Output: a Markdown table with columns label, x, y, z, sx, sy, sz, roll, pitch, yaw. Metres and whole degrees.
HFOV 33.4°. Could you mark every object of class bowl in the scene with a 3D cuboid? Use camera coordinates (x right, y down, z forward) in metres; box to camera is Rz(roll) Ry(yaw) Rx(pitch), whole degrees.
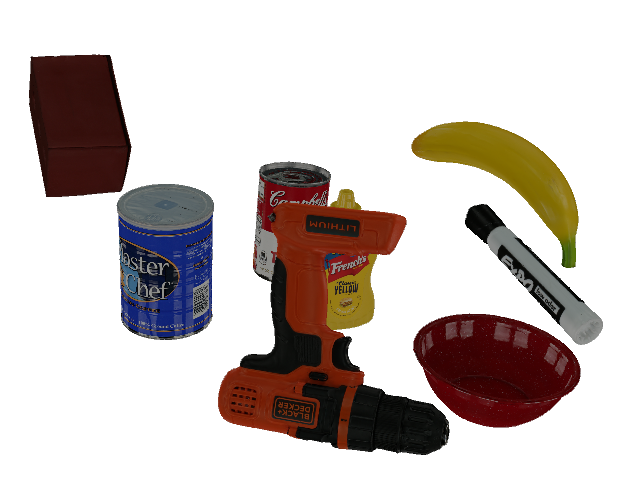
| label | x | y | z | sx | sy | sz | roll | pitch | yaw |
| --- | --- | --- | --- | --- | --- | --- | --- | --- | --- |
| bowl | 0.168 | 0.134 | 1.041 | 0.162 | 0.055 | 0.162 | 4 | 26 | -2 |

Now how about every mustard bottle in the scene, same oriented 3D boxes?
| label | x | y | z | sx | sy | sz | roll | pitch | yaw |
| --- | --- | --- | --- | --- | --- | --- | --- | --- | --- |
| mustard bottle | 0.029 | 0.023 | 1.417 | 0.096 | 0.192 | 0.058 | -5 | 25 | -17 |

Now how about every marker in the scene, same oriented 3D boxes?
| label | x | y | z | sx | sy | sz | roll | pitch | yaw |
| --- | --- | --- | --- | --- | --- | --- | --- | --- | --- |
| marker | 0.120 | 0.016 | 0.620 | 0.020 | 0.020 | 0.121 | 0 | 34 | -30 |

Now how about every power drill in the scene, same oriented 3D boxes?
| label | x | y | z | sx | sy | sz | roll | pitch | yaw |
| --- | --- | --- | --- | --- | --- | --- | --- | --- | --- |
| power drill | 0.018 | 0.069 | 0.836 | 0.184 | 0.187 | 0.057 | 8 | -2 | 11 |

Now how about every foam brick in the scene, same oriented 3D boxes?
| label | x | y | z | sx | sy | sz | roll | pitch | yaw |
| --- | --- | --- | --- | --- | --- | --- | --- | --- | --- |
| foam brick | -0.157 | -0.074 | 0.691 | 0.051 | 0.078 | 0.053 | -6 | -31 | -21 |

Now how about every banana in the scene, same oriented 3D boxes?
| label | x | y | z | sx | sy | sz | roll | pitch | yaw |
| --- | --- | --- | --- | --- | --- | --- | --- | --- | --- |
| banana | 0.147 | -0.057 | 0.882 | 0.037 | 0.070 | 0.198 | 6 | 29 | -44 |

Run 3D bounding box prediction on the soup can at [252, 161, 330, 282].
| label | x | y | z | sx | sy | sz | roll | pitch | yaw |
| --- | --- | --- | --- | --- | --- | --- | --- | --- | --- |
| soup can | -0.029 | -0.017 | 1.018 | 0.068 | 0.102 | 0.068 | 5 | 21 | -2 |

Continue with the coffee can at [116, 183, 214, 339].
| label | x | y | z | sx | sy | sz | roll | pitch | yaw |
| --- | --- | --- | --- | --- | --- | --- | --- | --- | --- |
| coffee can | -0.168 | 0.022 | 1.164 | 0.103 | 0.140 | 0.103 | 3 | 27 | -2 |
